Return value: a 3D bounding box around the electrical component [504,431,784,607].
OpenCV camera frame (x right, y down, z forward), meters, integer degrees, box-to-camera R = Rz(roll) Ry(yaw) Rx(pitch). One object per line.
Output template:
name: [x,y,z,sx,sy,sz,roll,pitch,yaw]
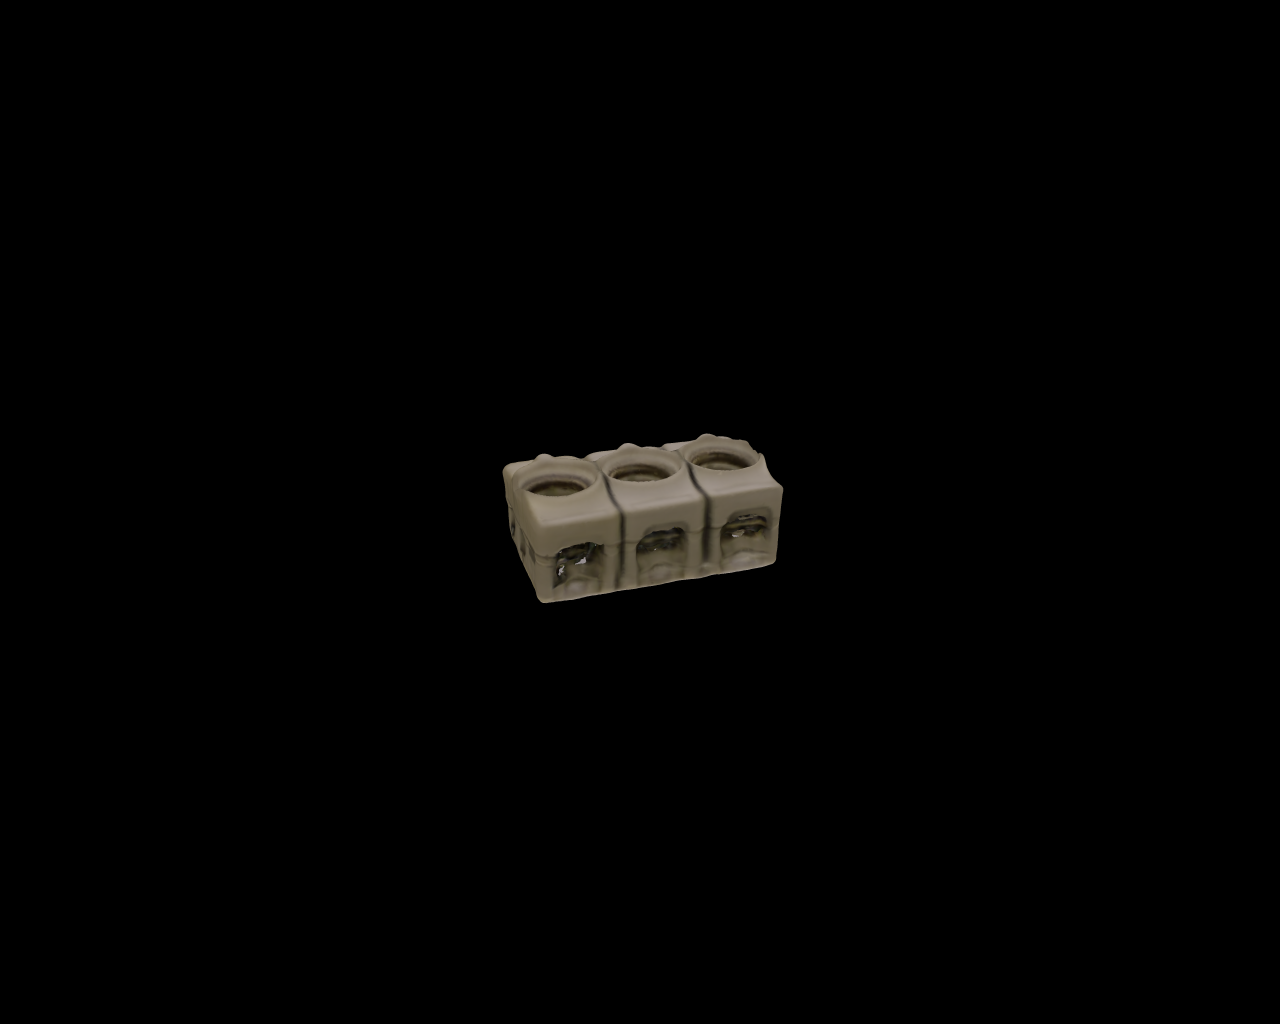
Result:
electrical component: [0.001,-0.003,0.650,0.150,0.061,0.089,-8,28,-16]
